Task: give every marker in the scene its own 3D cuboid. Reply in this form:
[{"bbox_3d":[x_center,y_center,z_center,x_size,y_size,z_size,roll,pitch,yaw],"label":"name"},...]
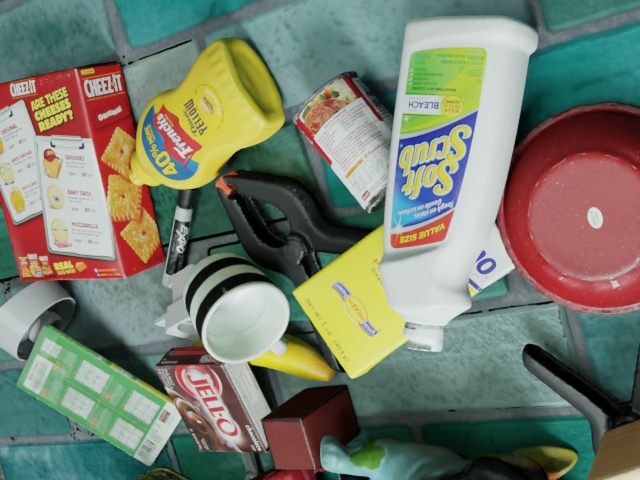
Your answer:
[{"bbox_3d":[-0.142,-0.006,1.080,0.020,0.020,0.121,28,120,26],"label":"marker"}]

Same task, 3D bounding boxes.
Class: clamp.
[{"bbox_3d":[0.234,0.139,0.844,0.120,0.039,0.171,-13,98,39],"label":"clamp"},{"bbox_3d":[-0.006,0.001,0.973,0.210,0.036,0.165,47,125,9],"label":"clamp"}]

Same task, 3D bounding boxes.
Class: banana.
[{"bbox_3d":[-0.072,0.116,1.064,0.198,0.037,0.069,-13,117,39],"label":"banana"}]

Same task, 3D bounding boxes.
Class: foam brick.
[{"bbox_3d":[-0.009,0.177,1.010,0.053,0.078,0.051,-10,101,39],"label":"foam brick"}]

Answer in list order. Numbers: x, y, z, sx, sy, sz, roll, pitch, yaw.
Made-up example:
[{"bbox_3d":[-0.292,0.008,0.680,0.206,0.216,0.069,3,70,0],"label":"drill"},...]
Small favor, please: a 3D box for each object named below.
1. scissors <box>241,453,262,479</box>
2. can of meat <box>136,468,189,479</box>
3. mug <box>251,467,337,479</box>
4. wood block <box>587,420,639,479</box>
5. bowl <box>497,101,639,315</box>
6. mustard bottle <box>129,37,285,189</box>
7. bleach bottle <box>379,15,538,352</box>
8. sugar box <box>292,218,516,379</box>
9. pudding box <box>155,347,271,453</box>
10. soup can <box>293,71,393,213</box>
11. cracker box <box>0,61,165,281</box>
[{"bbox_3d":[-0.078,0.265,1.129,0.096,0.016,0.202,-29,88,39],"label":"scissors"},{"bbox_3d":[-0.159,0.314,1.180,0.102,0.057,0.084,19,118,30],"label":"can of meat"},{"bbox_3d":[-0.021,0.261,1.048,0.117,0.093,0.081,-25,84,8],"label":"mug"},{"bbox_3d":[0.305,0.156,0.742,0.206,0.090,0.090,-27,94,29],"label":"wood block"},{"bbox_3d":[0.202,-0.020,0.779,0.162,0.055,0.162,3,99,23],"label":"bowl"},{"bbox_3d":[-0.121,-0.103,1.007,0.192,0.058,0.096,-33,83,39],"label":"mustard bottle"},{"bbox_3d":[0.100,-0.040,0.813,0.103,0.068,0.251,6,90,35],"label":"bleach bottle"},{"bbox_3d":[0.073,0.029,0.885,0.176,0.048,0.093,-38,82,20],"label":"sugar box"},{"bbox_3d":[-0.101,0.158,1.060,0.090,0.039,0.113,-6,121,36],"label":"pudding box"},{"bbox_3d":[0.035,-0.082,0.895,0.102,0.068,0.069,52,128,9],"label":"soup can"},{"bbox_3d":[-0.260,-0.067,1.113,0.164,0.071,0.214,-3,103,36],"label":"cracker box"}]
